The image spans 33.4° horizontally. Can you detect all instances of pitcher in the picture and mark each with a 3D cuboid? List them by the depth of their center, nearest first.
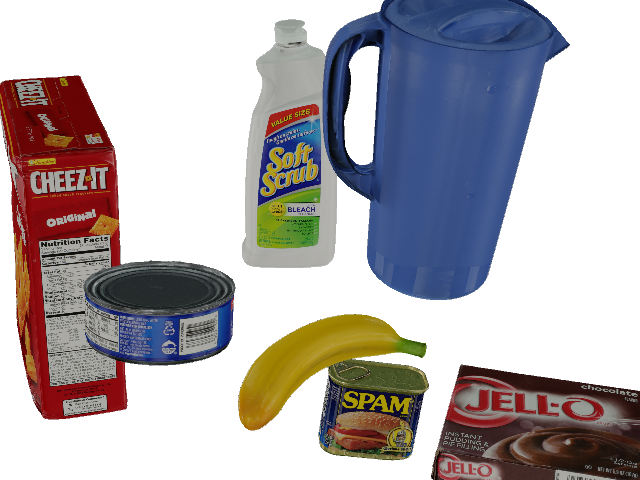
[{"bbox_3d":[0.092,-0.075,0.868,0.149,0.243,0.144,25,38,27],"label":"pitcher"}]

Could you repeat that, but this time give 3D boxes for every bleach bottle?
[{"bbox_3d":[-0.035,-0.096,1.079,0.102,0.251,0.068,0,27,4],"label":"bleach bottle"}]

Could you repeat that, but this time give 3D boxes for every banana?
[{"bbox_3d":[-0.003,0.092,0.825,0.070,0.037,0.197,20,27,41],"label":"banana"}]

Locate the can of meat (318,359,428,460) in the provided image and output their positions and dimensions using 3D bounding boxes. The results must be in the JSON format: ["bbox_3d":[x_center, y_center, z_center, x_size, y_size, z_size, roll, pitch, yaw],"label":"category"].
[{"bbox_3d":[0.052,0.173,1.085,0.102,0.084,0.057,7,19,-6],"label":"can of meat"}]

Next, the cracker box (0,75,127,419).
[{"bbox_3d":[-0.198,0.002,0.809,0.072,0.214,0.164,-7,28,-19],"label":"cracker box"}]

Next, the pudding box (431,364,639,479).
[{"bbox_3d":[0.127,0.115,0.612,0.113,0.039,0.090,9,28,12],"label":"pudding box"}]

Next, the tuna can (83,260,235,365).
[{"bbox_3d":[-0.092,0.041,0.612,0.086,0.034,0.086,3,17,-1],"label":"tuna can"}]
